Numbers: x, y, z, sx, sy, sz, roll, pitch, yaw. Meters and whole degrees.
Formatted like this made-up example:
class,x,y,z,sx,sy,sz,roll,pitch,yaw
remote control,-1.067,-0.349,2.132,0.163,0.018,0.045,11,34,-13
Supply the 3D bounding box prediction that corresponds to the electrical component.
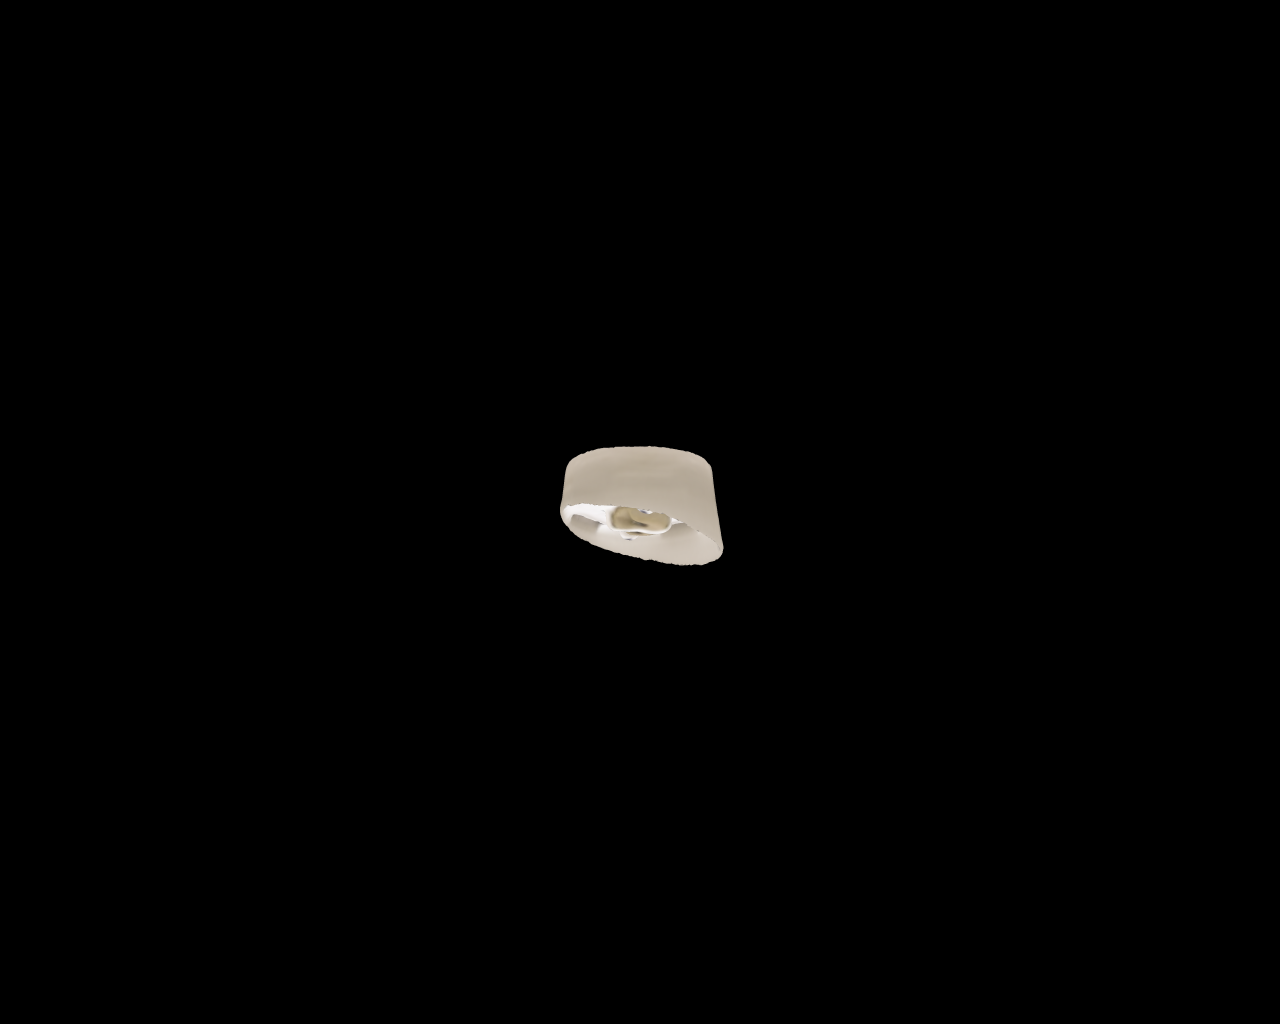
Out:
class,x,y,z,sx,sy,sz,roll,pitch,yaw
electrical component,0.001,-0.003,0.650,0.099,0.064,0.099,0,-17,0
